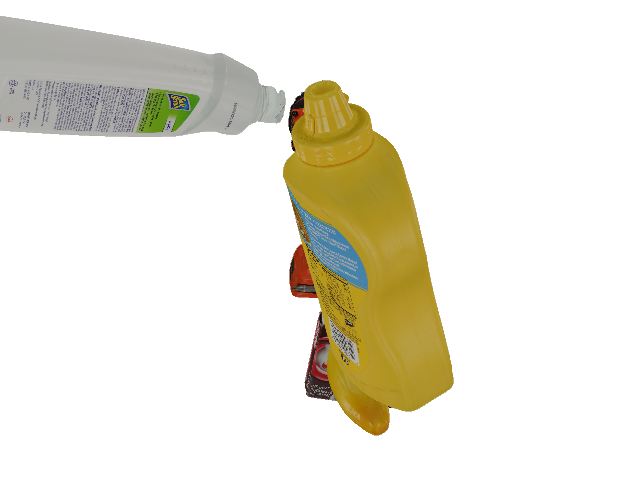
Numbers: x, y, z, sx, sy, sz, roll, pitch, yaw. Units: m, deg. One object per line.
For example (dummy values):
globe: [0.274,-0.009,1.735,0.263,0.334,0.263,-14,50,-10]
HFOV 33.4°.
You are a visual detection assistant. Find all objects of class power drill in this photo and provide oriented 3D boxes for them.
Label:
power drill: [-0.006,-0.049,1.061,0.057,0.188,0.184,-2,18,-1]

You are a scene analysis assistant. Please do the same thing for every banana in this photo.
banana: [0.040,0.089,0.833,0.070,0.037,0.197,8,22,15]

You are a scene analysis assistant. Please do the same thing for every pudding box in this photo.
pudding box: [0.046,0.130,1.157,0.113,0.090,0.039,7,24,-7]

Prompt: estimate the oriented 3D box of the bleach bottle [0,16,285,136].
bleach bottle: [-0.155,-0.121,0.878,0.250,0.068,0.103,5,-30,-18]

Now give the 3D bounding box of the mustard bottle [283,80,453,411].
mustard bottle: [0.021,-0.001,0.581,0.058,0.191,0.096,-27,38,-14]
